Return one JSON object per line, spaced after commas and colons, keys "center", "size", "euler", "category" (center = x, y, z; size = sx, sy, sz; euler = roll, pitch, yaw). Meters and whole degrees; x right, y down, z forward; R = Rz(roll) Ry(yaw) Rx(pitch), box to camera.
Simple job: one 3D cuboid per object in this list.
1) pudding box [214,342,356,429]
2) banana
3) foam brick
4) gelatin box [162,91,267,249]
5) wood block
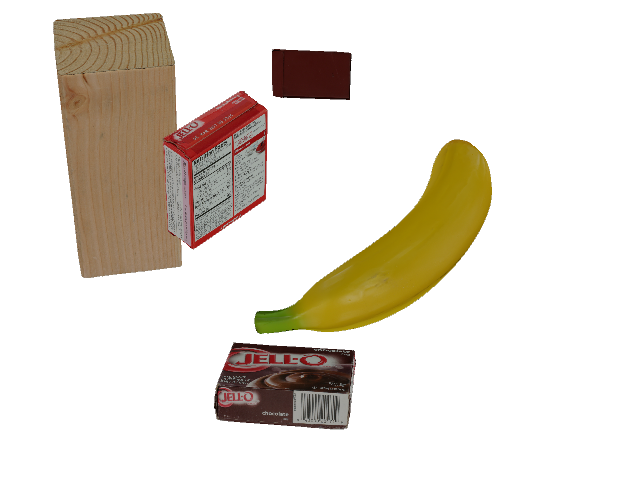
{"center": [-0.028, 0.123, 0.914], "size": [0.113, 0.039, 0.090], "euler": [5, 19, 3], "category": "pudding box"}
{"center": [0.049, -0.006, 0.573], "size": [0.070, 0.037, 0.197], "euler": [19, 41, 33], "category": "banana"}
{"center": [-0.010, -0.180, 1.158], "size": [0.078, 0.051, 0.053], "euler": [0, 11, -15], "category": "foam brick"}
{"center": [-0.071, -0.048, 0.730], "size": [0.030, 0.089, 0.073], "euler": [34, 53, 26], "category": "gelatin box"}
{"center": [-0.170, -0.078, 0.907], "size": [0.090, 0.206, 0.090], "euler": [-6, 40, -12], "category": "wood block"}
